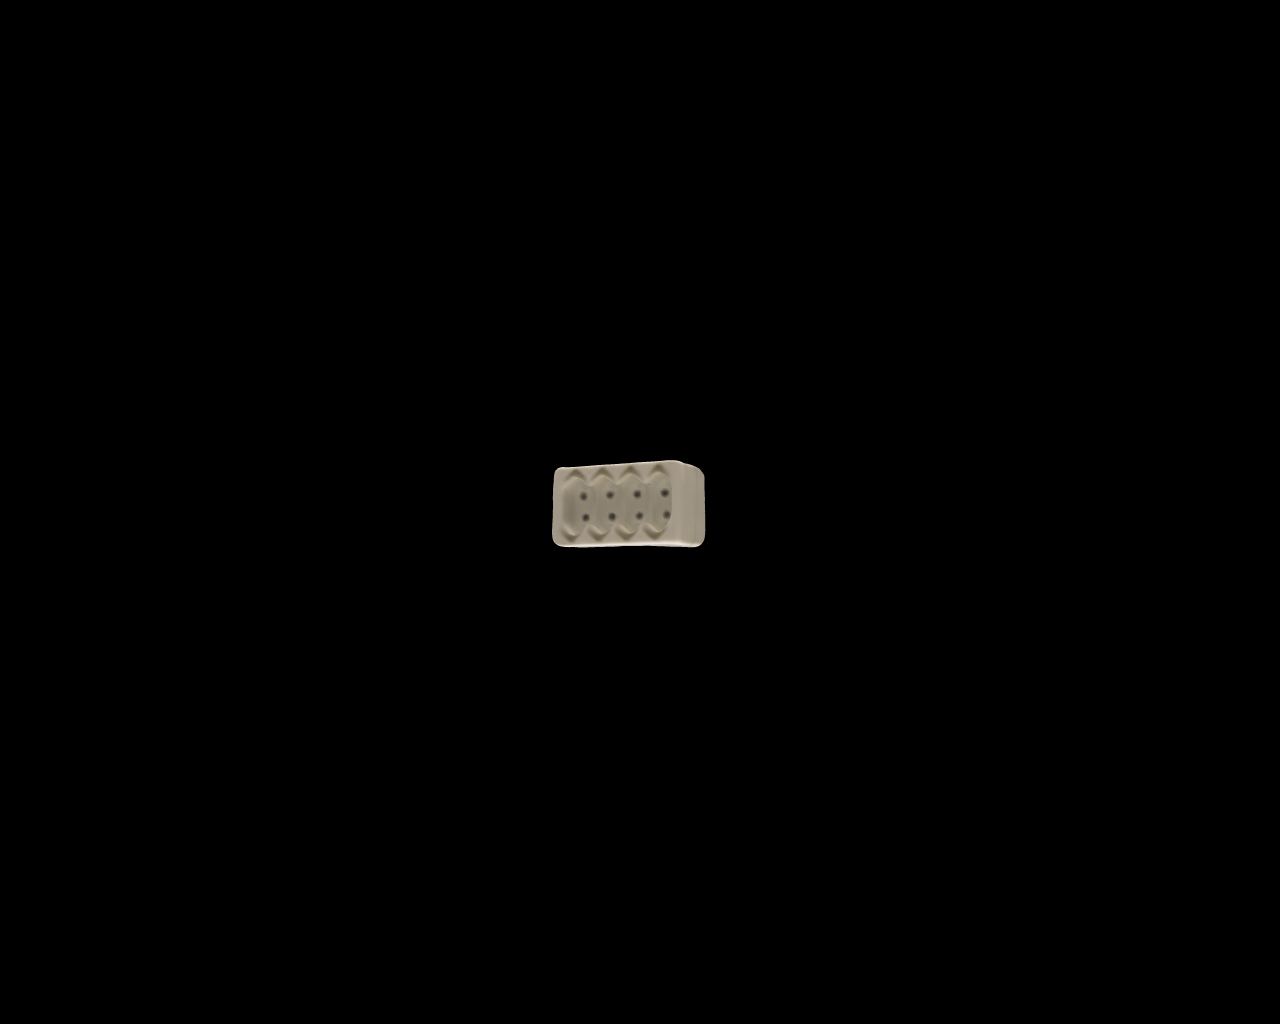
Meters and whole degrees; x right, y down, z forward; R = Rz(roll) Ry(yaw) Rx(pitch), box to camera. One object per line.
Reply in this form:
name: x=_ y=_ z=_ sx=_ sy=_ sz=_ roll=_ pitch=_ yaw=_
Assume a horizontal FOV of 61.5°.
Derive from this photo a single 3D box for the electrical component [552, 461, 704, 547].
electrical component: x=0.001 y=-0.003 z=0.650 sx=0.083 sy=0.047 sz=0.076 roll=-1 pitch=-3 yaw=24
